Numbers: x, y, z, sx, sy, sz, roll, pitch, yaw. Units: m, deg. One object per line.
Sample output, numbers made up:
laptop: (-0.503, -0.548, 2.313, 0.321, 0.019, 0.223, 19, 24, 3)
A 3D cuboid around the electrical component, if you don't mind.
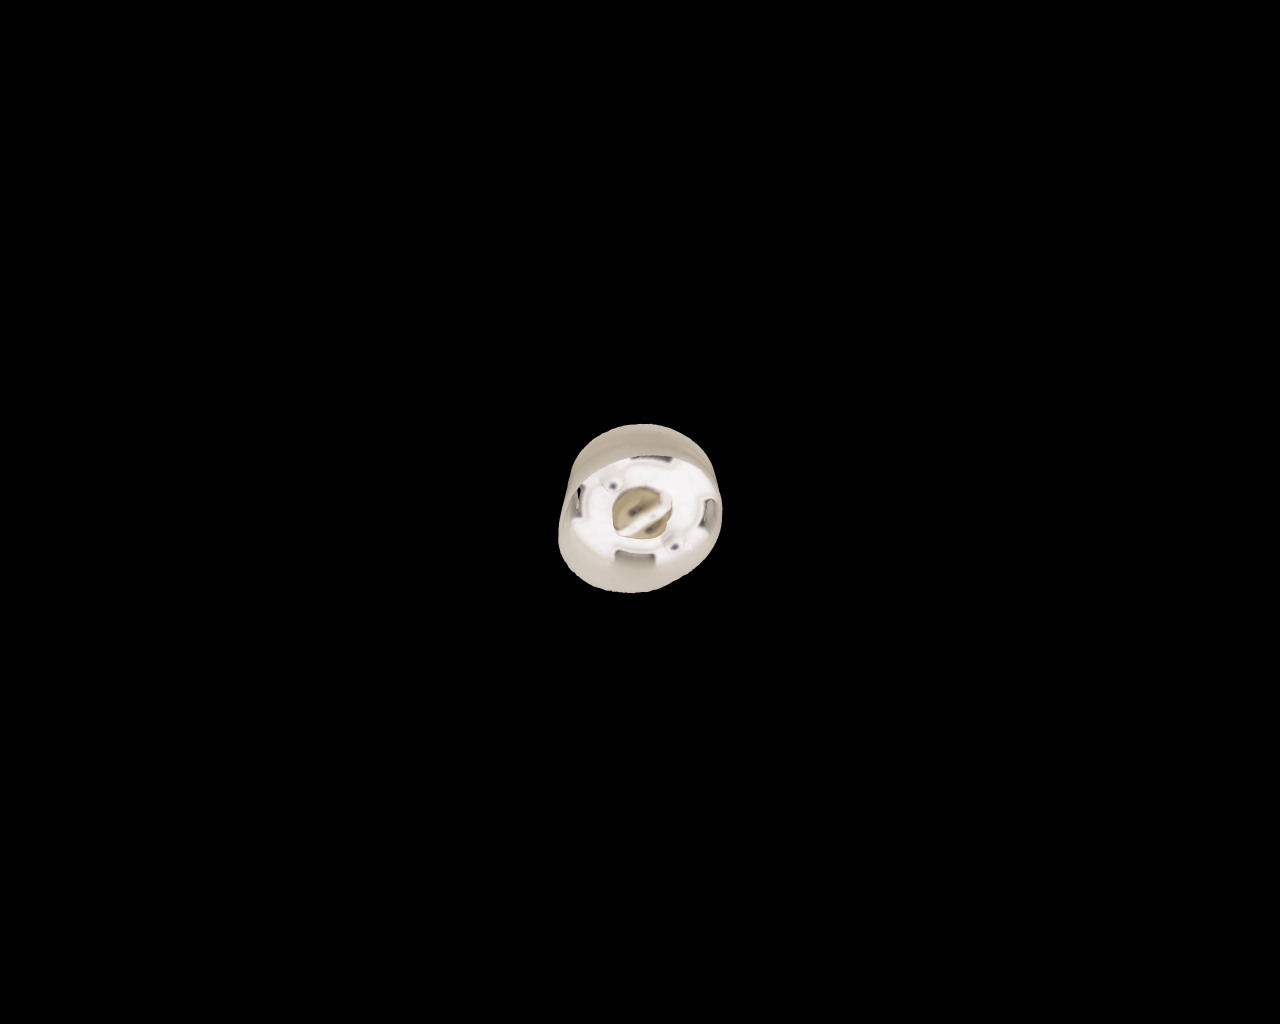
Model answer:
electrical component: (0.001, -0.003, 0.650, 0.099, 0.099, 0.064, 0, 40, 0)
